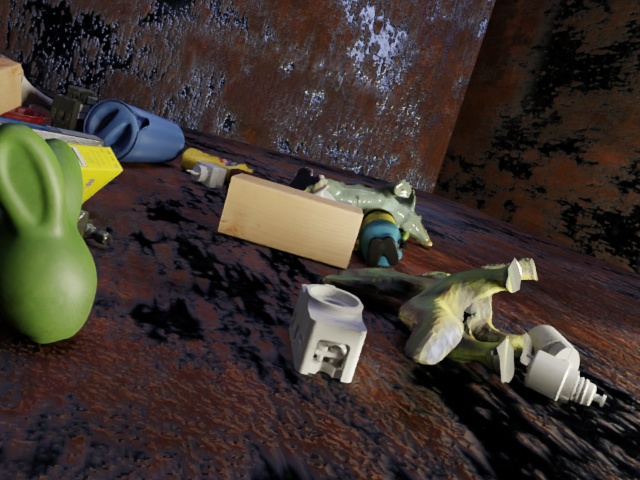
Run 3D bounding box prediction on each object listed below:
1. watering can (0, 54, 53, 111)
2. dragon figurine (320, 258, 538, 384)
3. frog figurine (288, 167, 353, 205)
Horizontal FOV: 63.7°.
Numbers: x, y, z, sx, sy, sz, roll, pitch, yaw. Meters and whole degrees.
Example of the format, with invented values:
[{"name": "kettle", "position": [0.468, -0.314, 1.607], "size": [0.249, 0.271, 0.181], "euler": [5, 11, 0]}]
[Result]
[{"name": "watering can", "position": [-0.722, -0.345, 1.204], "size": [0.347, 0.105, 0.222], "euler": [4, -15, -23]}, {"name": "dragon figurine", "position": [0.109, 0.073, 0.599], "size": [0.243, 0.122, 0.410], "euler": [3, -1, 37]}, {"name": "frog figurine", "position": [0.003, -0.051, 1.017], "size": [0.137, 0.124, 0.157], "euler": [7, -39, 51]}]
